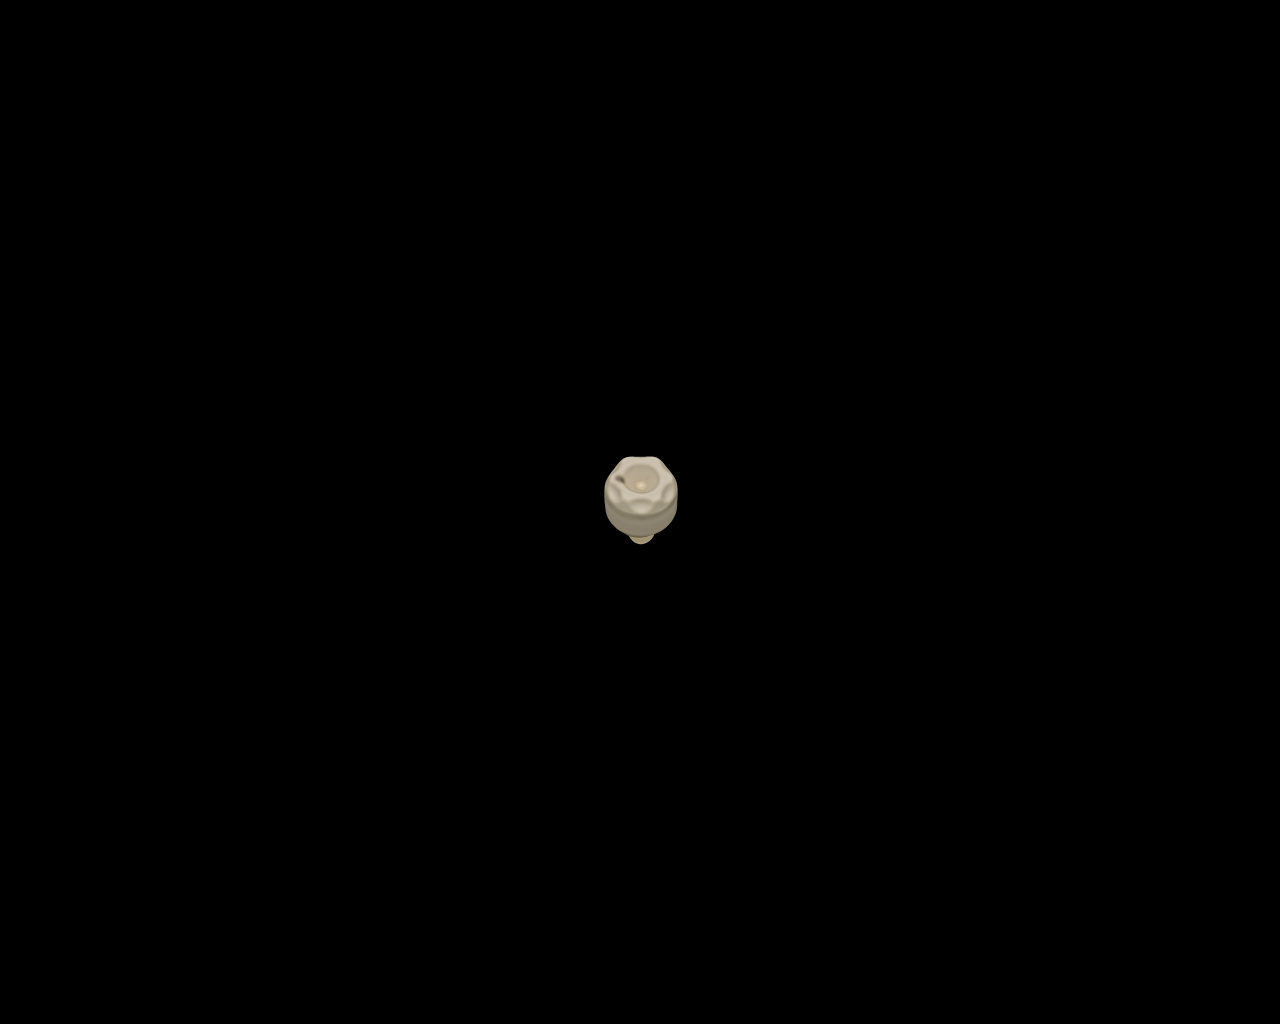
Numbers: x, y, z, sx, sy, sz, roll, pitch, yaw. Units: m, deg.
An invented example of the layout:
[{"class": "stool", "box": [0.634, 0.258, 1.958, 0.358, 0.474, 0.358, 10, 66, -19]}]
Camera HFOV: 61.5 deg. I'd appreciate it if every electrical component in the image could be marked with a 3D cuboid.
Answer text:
[{"class": "electrical component", "box": [0.001, -0.003, 0.650, 0.043, 0.043, 0.062, 0, -36, 0]}]
